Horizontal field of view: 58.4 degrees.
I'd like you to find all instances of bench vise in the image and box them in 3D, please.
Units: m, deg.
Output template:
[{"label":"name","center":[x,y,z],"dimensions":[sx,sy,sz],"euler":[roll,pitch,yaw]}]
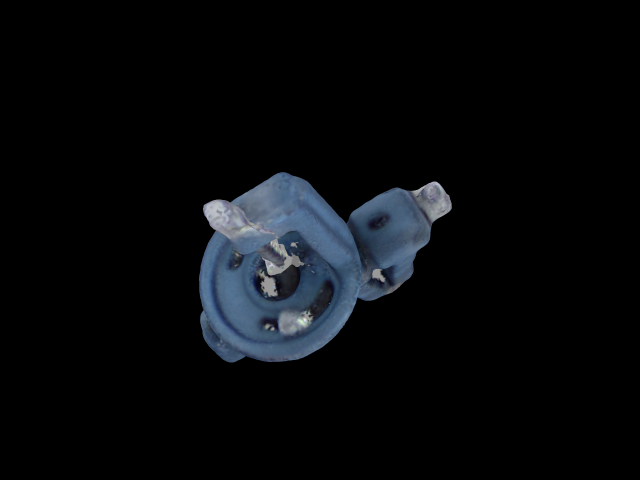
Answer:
[{"label":"bench vise","center":[-0.005,-0.006,0.403],"dimensions":[0.121,0.220,0.208],"euler":[41,73,16]}]
